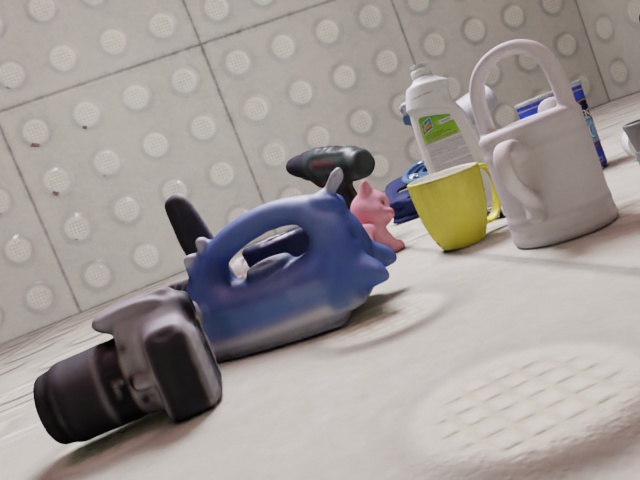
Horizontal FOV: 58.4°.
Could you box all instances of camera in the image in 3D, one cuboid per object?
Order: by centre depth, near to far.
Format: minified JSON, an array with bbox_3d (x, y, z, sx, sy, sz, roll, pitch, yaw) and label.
[{"bbox_3d":[-0.163,0.104,0.489,0.137,0.101,0.143,-22,5,-11],"label":"camera"}]

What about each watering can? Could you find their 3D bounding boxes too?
[{"bbox_3d":[0.212,-0.100,0.569,0.100,0.194,0.173,-19,5,22],"label":"watering can"}]

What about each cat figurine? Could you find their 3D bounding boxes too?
[{"bbox_3d":[0.070,-0.028,0.855,0.067,0.118,0.128,-17,6,39],"label":"cat figurine"}]

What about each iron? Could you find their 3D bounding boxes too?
[{"bbox_3d":[-0.058,0.032,0.594,0.258,0.141,0.119,-20,5,14],"label":"iron"}]

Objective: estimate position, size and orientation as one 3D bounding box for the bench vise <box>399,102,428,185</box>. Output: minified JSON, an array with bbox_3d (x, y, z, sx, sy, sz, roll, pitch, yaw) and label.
[{"bbox_3d":[0.208,-0.158,1.100,0.121,0.220,0.208,-20,5,13],"label":"bench vise"}]

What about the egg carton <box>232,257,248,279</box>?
[{"bbox_3d":[-0.078,0.044,0.988,0.151,0.069,0.107,-24,6,-33],"label":"egg carton"}]

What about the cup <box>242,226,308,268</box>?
[{"bbox_3d":[-0.028,0.034,0.716,0.118,0.095,0.091,-24,5,-27],"label":"cup"}]

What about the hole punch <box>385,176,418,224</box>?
[{"bbox_3d":[0.194,-0.094,1.223,0.108,0.091,0.101,-20,5,18],"label":"hole punch"}]

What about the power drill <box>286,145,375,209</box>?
[{"bbox_3d":[0.031,-0.081,1.078,0.076,0.208,0.229,-25,6,-35],"label":"power drill"}]

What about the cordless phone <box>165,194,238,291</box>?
[{"bbox_3d":[-0.152,0.034,0.725,0.094,0.185,0.147,-25,6,-34],"label":"cordless phone"}]

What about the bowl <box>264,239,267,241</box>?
[{"bbox_3d":[-0.049,0.017,1.136,0.167,0.075,0.167,-21,5,2],"label":"bowl"}]

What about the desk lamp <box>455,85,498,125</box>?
[{"bbox_3d":[0.330,-0.215,1.242,0.203,0.213,0.118,-22,5,-3],"label":"desk lamp"}]
